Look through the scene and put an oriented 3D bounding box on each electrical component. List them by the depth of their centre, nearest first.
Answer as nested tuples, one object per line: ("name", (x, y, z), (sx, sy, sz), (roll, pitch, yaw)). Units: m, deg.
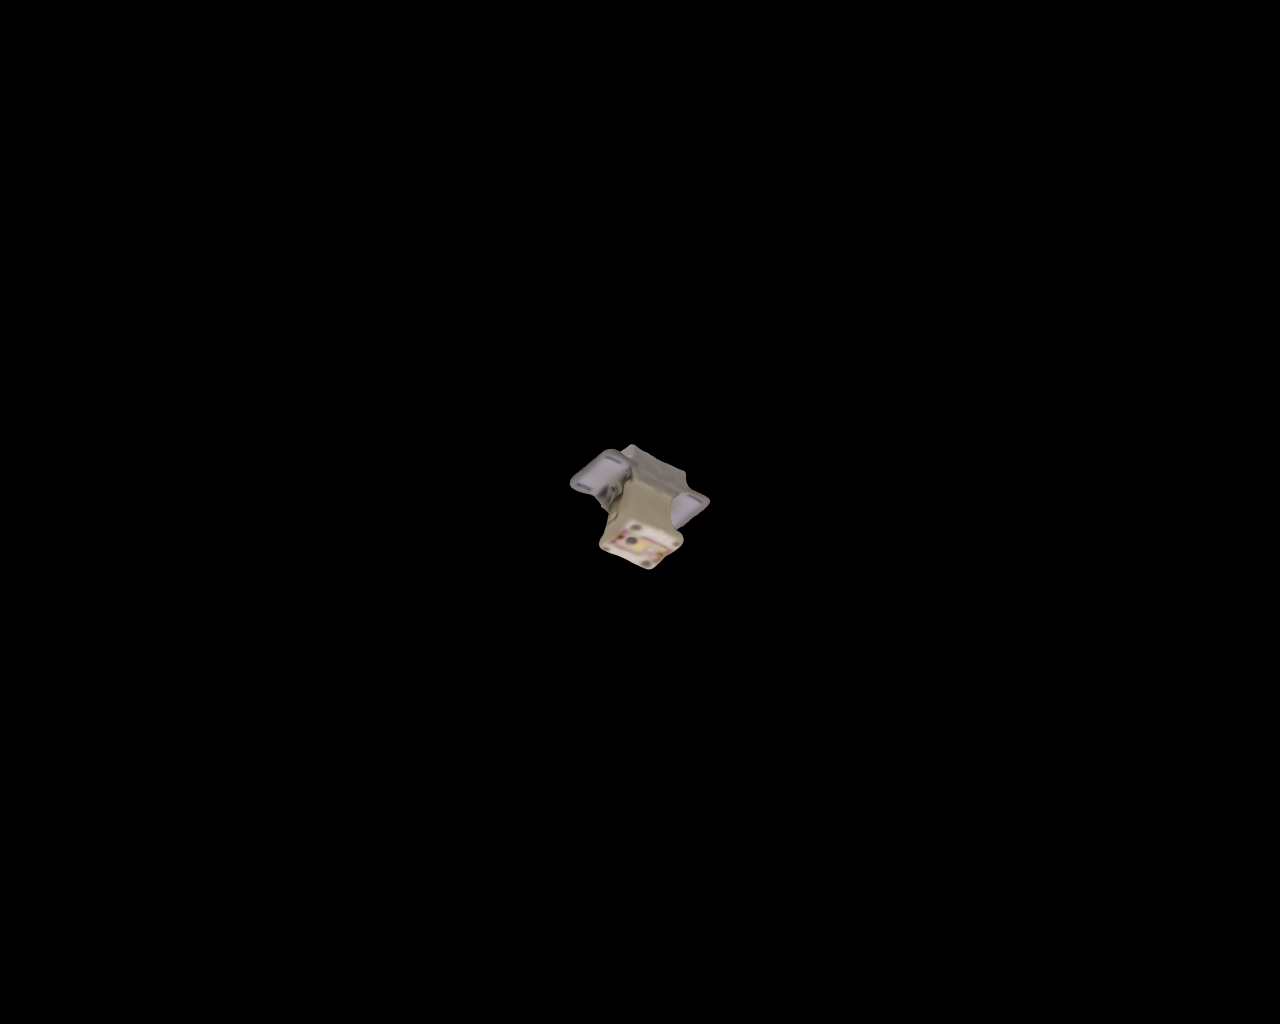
("electrical component", (0.001, -0.003, 0.650), (0.081, 0.064, 0.042), (25, -45, -28))
